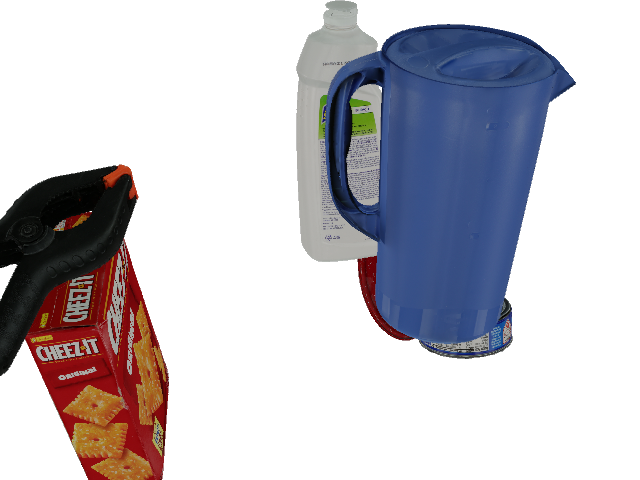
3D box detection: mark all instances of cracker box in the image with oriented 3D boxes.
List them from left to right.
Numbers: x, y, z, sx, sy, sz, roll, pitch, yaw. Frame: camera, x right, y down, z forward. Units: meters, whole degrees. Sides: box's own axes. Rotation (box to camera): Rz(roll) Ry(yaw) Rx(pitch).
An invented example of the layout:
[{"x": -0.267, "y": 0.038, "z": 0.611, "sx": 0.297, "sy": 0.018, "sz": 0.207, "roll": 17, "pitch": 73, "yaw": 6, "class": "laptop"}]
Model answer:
[{"x": -0.197, "y": 0.104, "z": 0.983, "sx": 0.072, "sy": 0.214, "sz": 0.164, "roll": -9, "pitch": 38, "yaw": 1, "class": "cracker box"}]

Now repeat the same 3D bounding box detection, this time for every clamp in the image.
[{"x": -0.195, "y": 0.004, "z": 0.685, "sx": 0.120, "sy": 0.039, "sz": 0.171, "roll": 30, "pitch": 54, "yaw": 18, "class": "clamp"}]

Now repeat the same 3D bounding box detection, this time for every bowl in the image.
[{"x": 0.114, "y": 0.034, "z": 1.240, "sx": 0.055, "sy": 0.162, "sz": 0.161, "roll": -9, "pitch": -6, "yaw": 40, "class": "bowl"}]

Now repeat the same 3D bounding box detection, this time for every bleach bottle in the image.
[{"x": 0.028, "y": -0.105, "z": 1.028, "sx": 0.102, "sy": 0.251, "sz": 0.068, "roll": -9, "pitch": 30, "yaw": -15, "class": "bleach bottle"}]

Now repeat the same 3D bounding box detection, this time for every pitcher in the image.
[{"x": 0.095, "y": -0.042, "z": 0.856, "sx": 0.149, "sy": 0.243, "sz": 0.144, "roll": 25, "pitch": 36, "yaw": 32, "class": "pitcher"}]

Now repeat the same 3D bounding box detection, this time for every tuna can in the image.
[{"x": 0.132, "y": 0.074, "z": 0.974, "sx": 0.086, "sy": 0.034, "sz": 0.086, "roll": -3, "pitch": 20, "yaw": 1, "class": "tuna can"}]
